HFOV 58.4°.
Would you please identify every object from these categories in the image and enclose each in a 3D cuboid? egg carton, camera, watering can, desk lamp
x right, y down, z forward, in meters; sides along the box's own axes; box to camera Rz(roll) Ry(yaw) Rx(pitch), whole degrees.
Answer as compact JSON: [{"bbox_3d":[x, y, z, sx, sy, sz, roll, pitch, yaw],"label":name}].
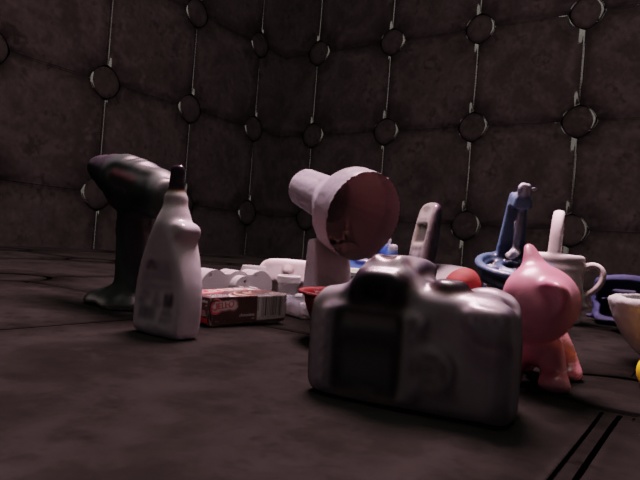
[{"bbox_3d":[-0.043,0.073,1.088,0.150,0.069,0.107,4,0,21],"label":"egg carton"},{"bbox_3d":[0.081,0.063,0.427,0.142,0.101,0.137,4,0,26],"label":"camera"},{"bbox_3d":[0.398,0.044,0.997,0.172,0.194,0.101,4,0,4],"label":"watering can"},{"bbox_3d":[0.007,0.003,0.809,0.118,0.213,0.202,5,0,-35],"label":"desk lamp"}]

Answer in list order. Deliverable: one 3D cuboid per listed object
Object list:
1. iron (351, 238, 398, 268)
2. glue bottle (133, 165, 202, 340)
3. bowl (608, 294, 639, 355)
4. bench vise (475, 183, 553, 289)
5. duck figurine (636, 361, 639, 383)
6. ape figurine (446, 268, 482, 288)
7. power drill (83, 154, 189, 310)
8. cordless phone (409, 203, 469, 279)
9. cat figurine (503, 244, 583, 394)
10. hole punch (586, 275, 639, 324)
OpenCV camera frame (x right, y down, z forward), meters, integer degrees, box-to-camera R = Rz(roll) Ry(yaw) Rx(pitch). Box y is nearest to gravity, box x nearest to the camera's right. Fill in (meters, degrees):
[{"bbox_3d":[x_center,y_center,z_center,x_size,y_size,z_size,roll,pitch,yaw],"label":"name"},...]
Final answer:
[{"bbox_3d":[0.104,0.049,1.185,0.119,0.141,0.257,5,0,-33],"label":"iron"},{"bbox_3d":[-0.149,0.010,0.580,0.077,0.173,0.037,4,0,37],"label":"glue bottle"},{"bbox_3d":[0.391,0.101,0.598,0.167,0.075,0.167,4,0,0],"label":"bowl"},{"bbox_3d":[0.295,0.023,0.921,0.122,0.220,0.207,4,0,-12],"label":"bench vise"},{"bbox_3d":[0.316,0.089,0.489,0.077,0.086,0.105,4,0,32],"label":"duck figurine"},{"bbox_3d":[0.129,0.072,0.533,0.076,0.092,0.077,5,0,-42],"label":"ape figurine"},{"bbox_3d":[-0.262,-0.016,0.771,0.228,0.208,0.076,4,0,43],"label":"power drill"},{"bbox_3d":[0.180,0.031,0.898,0.094,0.185,0.147,4,0,-23],"label":"cordless phone"},{"bbox_3d":[0.186,0.063,0.484,0.067,0.118,0.128,4,0,29],"label":"cat figurine"},{"bbox_3d":[0.544,0.107,1.032,0.108,0.091,0.101,4,0,20],"label":"hole punch"}]
